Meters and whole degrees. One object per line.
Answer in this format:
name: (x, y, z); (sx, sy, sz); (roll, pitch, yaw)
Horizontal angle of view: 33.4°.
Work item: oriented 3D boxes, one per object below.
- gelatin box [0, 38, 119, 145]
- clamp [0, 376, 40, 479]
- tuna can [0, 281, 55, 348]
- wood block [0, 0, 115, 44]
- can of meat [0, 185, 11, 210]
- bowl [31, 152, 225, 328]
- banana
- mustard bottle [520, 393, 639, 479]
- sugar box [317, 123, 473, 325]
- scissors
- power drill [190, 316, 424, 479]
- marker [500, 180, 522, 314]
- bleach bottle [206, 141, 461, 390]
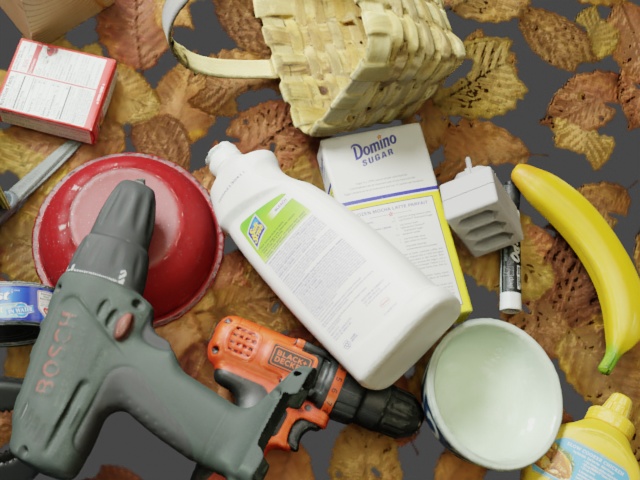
gelatin box: (-0.227, -0.129, 0.923); (0.089, 0.030, 0.073); (13, 67, 0)
clamp: (-0.279, 0.153, 0.793); (0.209, 0.036, 0.164); (-31, 112, -21)
tuna can: (-0.245, 0.059, 0.831); (0.086, 0.086, 0.034); (-4, 73, -9)
wood block: (-0.279, -0.285, 0.940); (0.090, 0.091, 0.206); (-37, 79, -17)
can of meat: (-0.309, -0.052, 0.863); (0.083, 0.057, 0.102); (-26, 54, -14)
bowl: (-0.159, -0.008, 0.882); (0.162, 0.055, 0.162); (2, 71, -6)
banana: (0.235, 0.015, 0.930); (0.069, 0.037, 0.198); (-15, 74, -32)
mustard bottle: (0.203, 0.206, 0.856); (0.096, 0.058, 0.191); (29, 70, 14)
sugar box: (0.061, -0.008, 0.917); (0.093, 0.048, 0.176); (-10, 70, -8)
scissors: (-0.284, -0.031, 0.893); (0.096, 0.016, 0.201); (21, 62, 10)
power drill: (-0.027, 0.171, 0.840); (0.184, 0.057, 0.187); (23, 68, 1)
marker: (0.168, 0.005, 0.940); (0.020, 0.020, 0.121); (6, 71, -6)
bleach bottle: (-0.006, 0.001, 0.868); (0.102, 0.068, 0.251); (-47, 63, 7)
